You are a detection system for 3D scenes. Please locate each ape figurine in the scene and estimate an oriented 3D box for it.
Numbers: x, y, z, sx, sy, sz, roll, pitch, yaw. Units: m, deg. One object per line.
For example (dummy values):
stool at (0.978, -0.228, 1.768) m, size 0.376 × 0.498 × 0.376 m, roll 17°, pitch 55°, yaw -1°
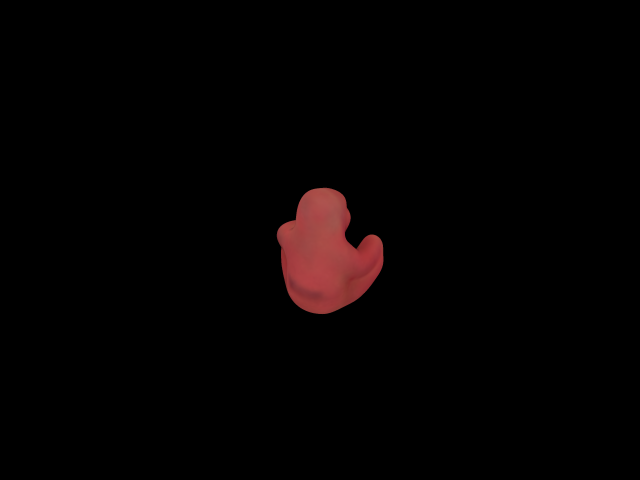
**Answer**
ape figurine at (0.004, 0.001, 0.400) m, size 0.077 × 0.092 × 0.076 m, roll 25°, pitch 54°, yaw 20°
